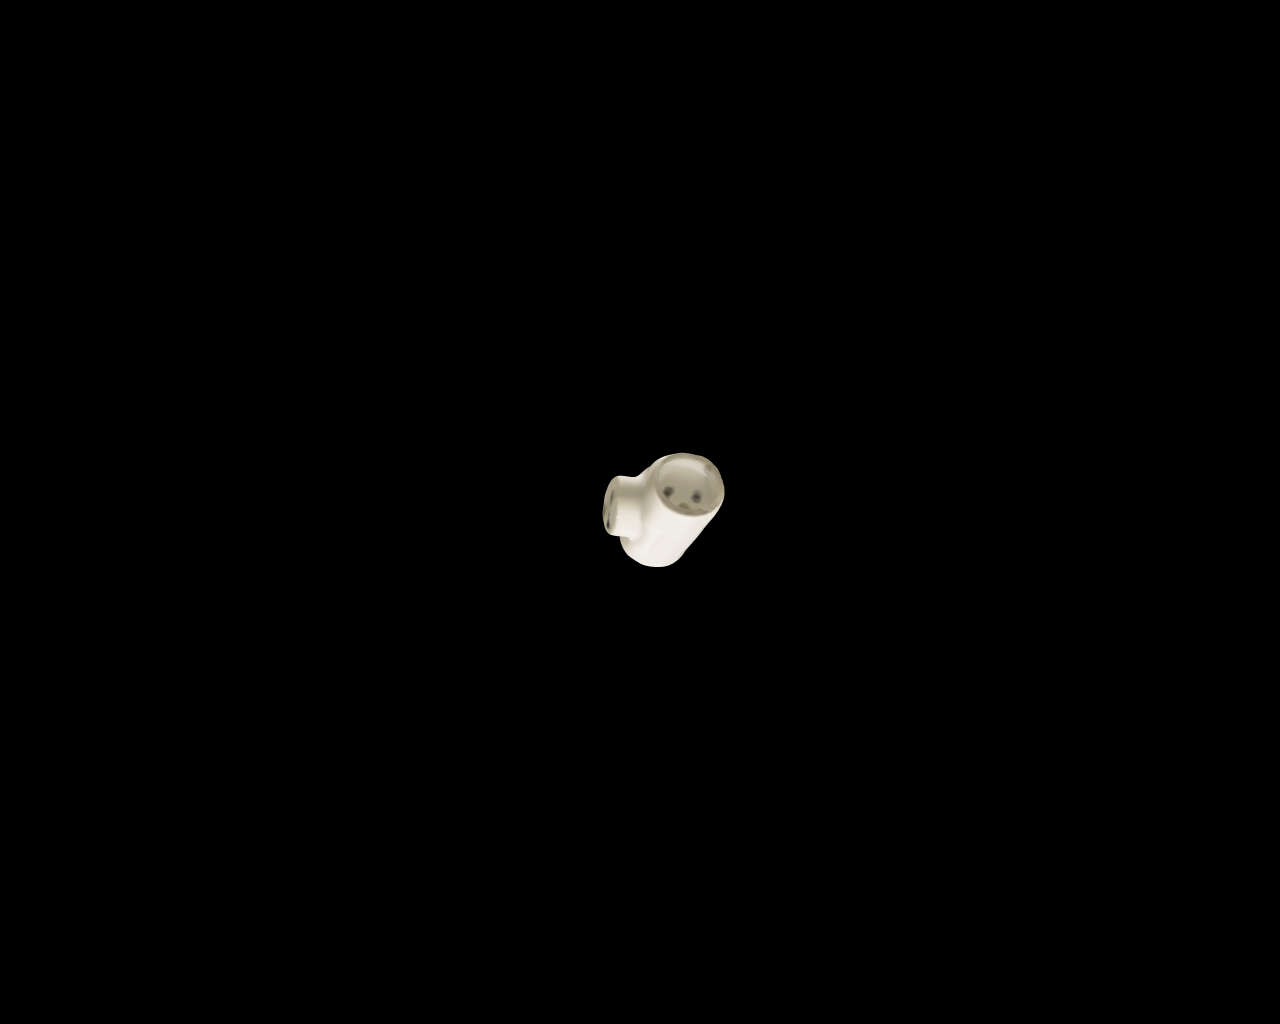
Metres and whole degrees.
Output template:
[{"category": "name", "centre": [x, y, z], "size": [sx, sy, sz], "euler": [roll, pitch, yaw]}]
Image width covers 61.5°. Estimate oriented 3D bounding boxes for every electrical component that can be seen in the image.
[{"category": "electrical component", "centre": [0.001, -0.003, 0.650], "size": [0.079, 0.043, 0.077], "euler": [7, -27, -14]}]
